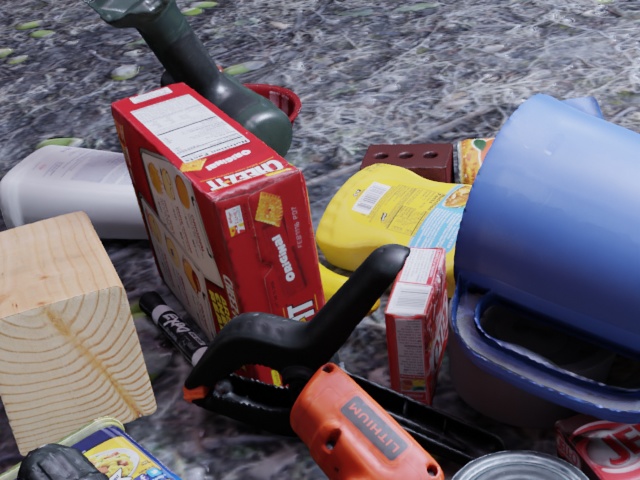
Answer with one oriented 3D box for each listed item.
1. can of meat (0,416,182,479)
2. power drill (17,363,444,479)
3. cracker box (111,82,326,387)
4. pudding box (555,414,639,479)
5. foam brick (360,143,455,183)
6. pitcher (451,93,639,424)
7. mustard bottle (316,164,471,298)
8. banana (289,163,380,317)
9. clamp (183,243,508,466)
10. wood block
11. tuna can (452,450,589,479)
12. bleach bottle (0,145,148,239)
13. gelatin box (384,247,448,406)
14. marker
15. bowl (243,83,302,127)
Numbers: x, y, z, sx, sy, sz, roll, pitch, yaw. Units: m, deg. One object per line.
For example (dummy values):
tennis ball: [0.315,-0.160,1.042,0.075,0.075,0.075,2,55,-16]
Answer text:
can of meat: [-0.131,0.159,0.613,0.101,0.057,0.084,-29,37,-33]
power drill: [-0.041,0.143,0.564,0.187,0.057,0.184,-31,64,-35]
cracker box: [-0.072,-0.007,0.783,0.072,0.164,0.214,-22,32,-19]
pudding box: [0.203,0.125,0.604,0.113,0.039,0.090,-14,29,-11]
foam brick: [0.078,-0.052,0.939,0.078,0.051,0.053,0,30,15]
pitcher: [0.202,0.025,0.605,0.243,0.149,0.144,25,25,27]
mustard bottle: [0.094,-0.003,0.826,0.192,0.058,0.096,17,55,41]
banana: [-0.013,0.014,0.833,0.037,0.070,0.198,6,31,-31]
clamp: [0.005,0.089,0.661,0.210,0.164,0.036,-17,26,37]
wood block: [-0.182,0.054,0.739,0.090,0.091,0.206,-17,19,-14]
tuna can: [0.110,0.154,0.581,0.086,0.034,0.086,-5,29,3]
bleach bottle: [-0.156,-0.035,0.962,0.251,0.068,0.102,7,33,21]
gelatin box: [0.068,0.057,0.726,0.030,0.073,0.089,2,30,15]
marker: [-0.107,0.069,0.805,0.020,0.020,0.121,-22,32,-23]
bowl: [-0.095,-0.103,1.070,0.162,0.055,0.162,-6,29,3]
